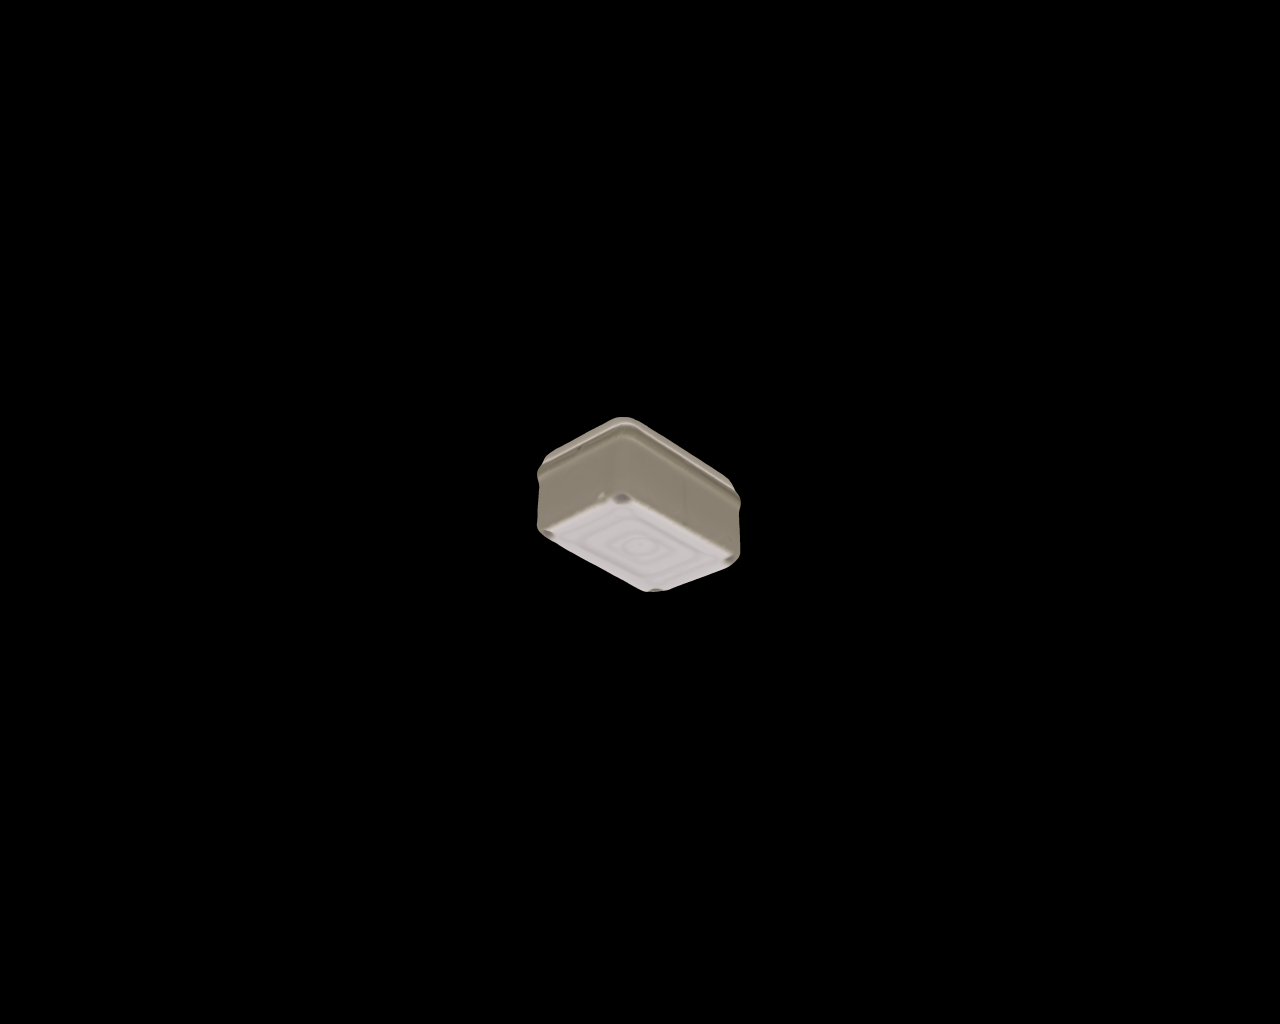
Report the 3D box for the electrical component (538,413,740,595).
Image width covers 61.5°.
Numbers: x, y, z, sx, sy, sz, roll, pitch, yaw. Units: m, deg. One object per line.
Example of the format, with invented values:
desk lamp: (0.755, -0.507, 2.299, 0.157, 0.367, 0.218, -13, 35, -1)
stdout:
electrical component: (0.001, -0.003, 0.650, 0.078, 0.057, 0.113, -24, -38, 34)
